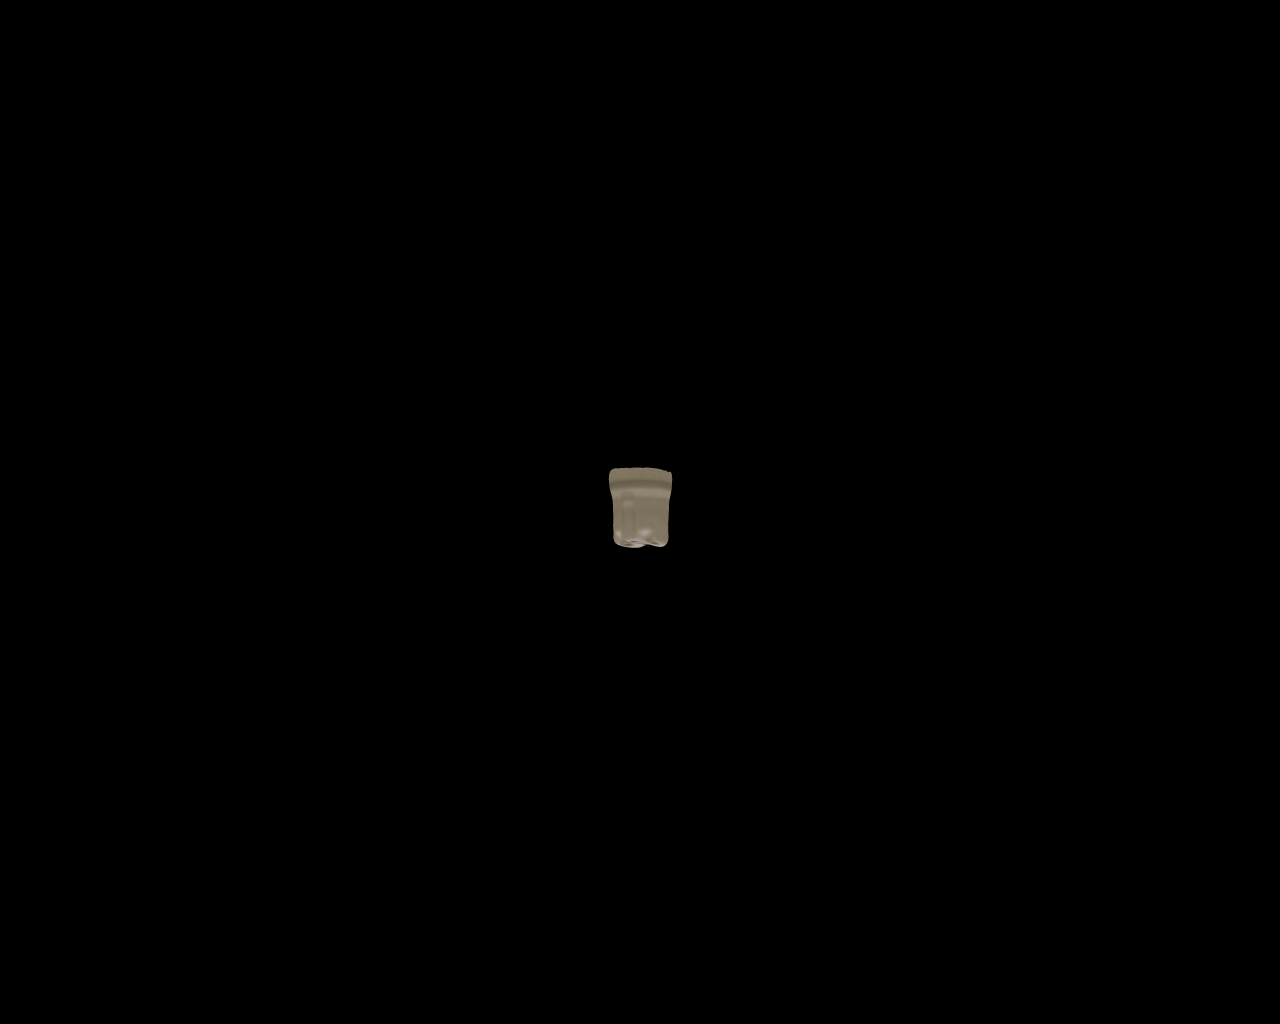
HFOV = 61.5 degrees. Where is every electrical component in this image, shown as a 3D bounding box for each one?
[{"bbox_3d":[0.001,-0.003,0.650,0.040,0.046,0.040,0,-7,0],"label":"electrical component"}]
